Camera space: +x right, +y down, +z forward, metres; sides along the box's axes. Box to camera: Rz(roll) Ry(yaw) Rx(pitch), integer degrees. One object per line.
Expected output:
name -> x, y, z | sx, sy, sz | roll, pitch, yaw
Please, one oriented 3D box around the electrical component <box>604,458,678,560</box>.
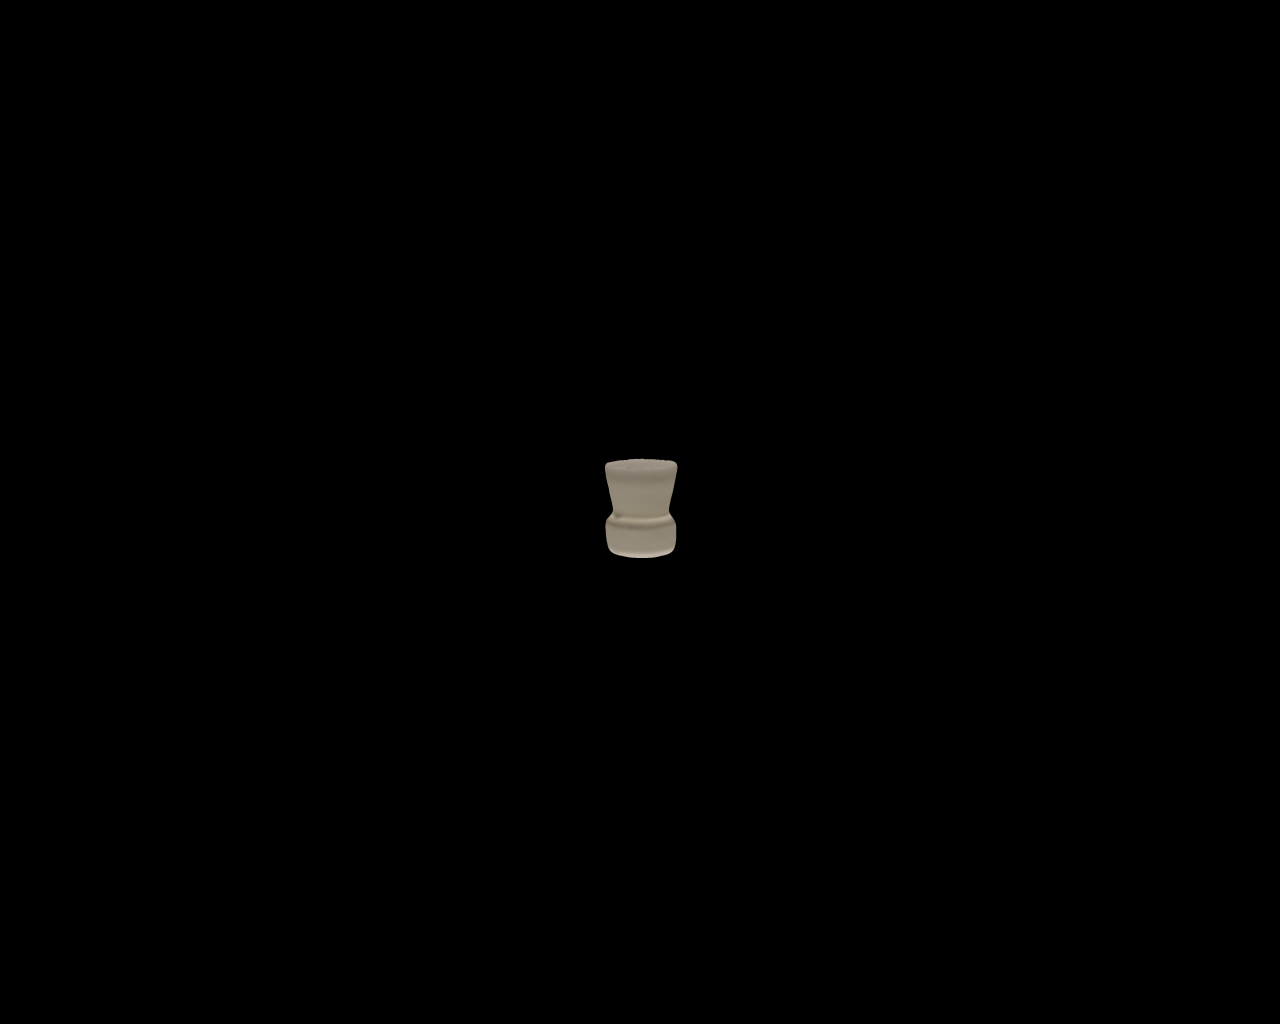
electrical component -> 0.001, -0.003, 0.650 | 0.045, 0.055, 0.045 | 0, 11, 0
